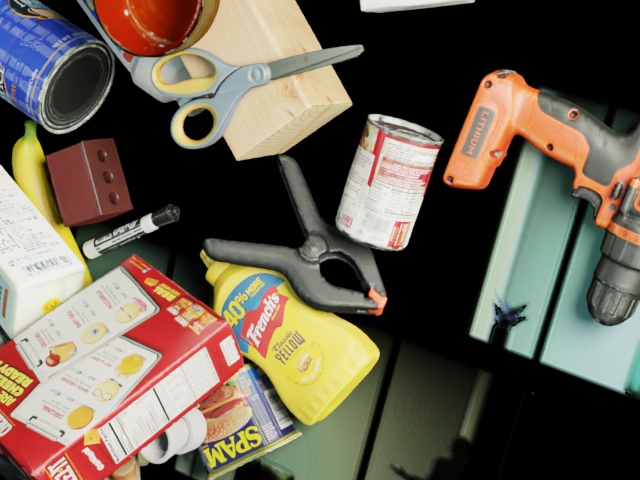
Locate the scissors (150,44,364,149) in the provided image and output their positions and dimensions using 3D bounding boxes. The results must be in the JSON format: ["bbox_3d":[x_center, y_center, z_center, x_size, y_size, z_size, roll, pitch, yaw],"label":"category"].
[{"bbox_3d":[-0.057,-0.119,0.893,0.202,0.016,0.096,8,104,26],"label":"scissors"}]

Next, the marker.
[{"bbox_3d":[-0.189,-0.009,1.076,0.121,0.020,0.020,-22,88,28],"label":"marker"}]

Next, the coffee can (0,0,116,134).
[{"bbox_3d":[-0.288,-0.183,1.052,0.140,0.102,0.103,34,111,18],"label":"coffee can"}]

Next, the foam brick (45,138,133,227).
[{"bbox_3d":[-0.231,-0.057,1.071,0.051,0.052,0.078,-15,91,28],"label":"foam brick"}]

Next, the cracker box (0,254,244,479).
[{"bbox_3d":[-0.201,0.124,0.976,0.164,0.213,0.072,30,149,42],"label":"cracker box"}]

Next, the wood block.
[{"bbox_3d":[-0.070,-0.185,0.950,0.091,0.090,0.206,-32,84,27],"label":"wood block"}]

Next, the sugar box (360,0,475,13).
[{"bbox_3d":[0.076,-0.282,0.886,0.093,0.048,0.176,-1,96,27],"label":"sugar box"}]

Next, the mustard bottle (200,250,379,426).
[{"bbox_3d":[-0.042,0.073,0.992,0.192,0.058,0.096,45,107,15],"label":"mustard bottle"}]

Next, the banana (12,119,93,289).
[{"bbox_3d":[-0.279,-0.022,1.098,0.070,0.037,0.198,-6,104,70],"label":"banana"}]

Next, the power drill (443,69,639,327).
[{"bbox_3d":[0.198,-0.044,0.856,0.188,0.057,0.184,25,104,18],"label":"power drill"}]

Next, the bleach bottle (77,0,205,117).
[{"bbox_3d":[-0.175,-0.231,1.010,0.103,0.067,0.251,-39,81,36],"label":"bleach bottle"}]

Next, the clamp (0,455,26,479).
[{"bbox_3d":[-0.328,0.265,1.178,0.210,0.036,0.164,-11,95,28],"label":"clamp"}]

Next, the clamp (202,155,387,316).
[{"bbox_3d":[-0.006,0.001,0.964,0.171,0.039,0.120,29,79,5],"label":"clamp"}]

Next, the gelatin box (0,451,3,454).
[{"bbox_3d":[-0.337,0.199,1.143,0.073,0.089,0.030,6,98,26],"label":"gelatin box"}]

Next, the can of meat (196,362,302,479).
[{"bbox_3d":[-0.081,0.173,1.029,0.102,0.057,0.084,-31,81,27],"label":"can of meat"}]

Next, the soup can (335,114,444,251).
[{"bbox_3d":[0.058,-0.049,0.918,0.069,0.068,0.102,24,108,21],"label":"soup can"}]
